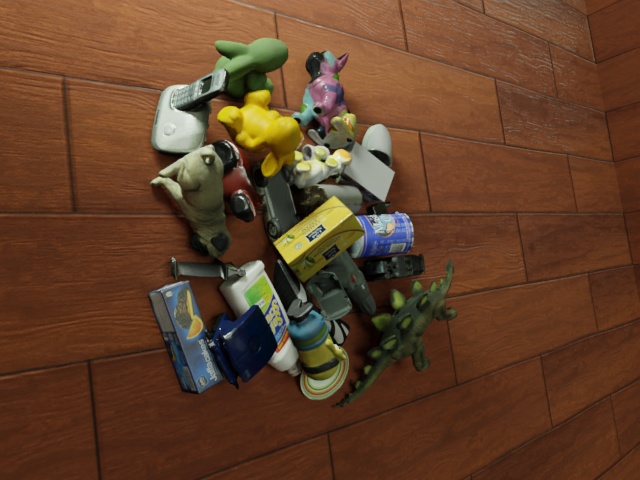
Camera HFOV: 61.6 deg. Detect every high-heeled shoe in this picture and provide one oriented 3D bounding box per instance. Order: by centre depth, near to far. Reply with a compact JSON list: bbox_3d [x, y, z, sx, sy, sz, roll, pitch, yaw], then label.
[{"bbox_3d":[-0.011,0.137,1.191,0.145,0.086,0.248,-27,106,-40],"label":"high-heeled shoe"}]

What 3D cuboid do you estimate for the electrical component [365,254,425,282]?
[{"bbox_3d":[0.180,0.070,1.349,0.134,0.115,0.058,-2,81,-43],"label":"electrical component"}]

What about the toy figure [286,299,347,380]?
[{"bbox_3d":[-0.018,0.207,1.098,0.089,0.082,0.180,-31,121,-7],"label":"toy figure"}]

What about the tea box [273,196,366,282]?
[{"bbox_3d":[-0.002,-0.003,1.129,0.169,0.098,0.068,-38,125,-4],"label":"tea box"}]

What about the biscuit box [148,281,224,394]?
[{"bbox_3d":[-0.246,0.179,0.991,0.063,0.059,0.202,-23,97,-42],"label":"biscuit box"}]

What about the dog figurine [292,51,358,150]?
[{"bbox_3d":[0.030,-0.353,1.314,0.191,0.108,0.219,36,57,-29],"label":"dog figurine"}]

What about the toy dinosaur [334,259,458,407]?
[{"bbox_3d":[0.201,0.229,1.312,0.471,0.105,0.198,-55,132,-15],"label":"toy dinosaur"}]

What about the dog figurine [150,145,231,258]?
[{"bbox_3d":[-0.206,-0.066,1.009,0.121,0.172,0.190,-35,97,-29],"label":"dog figurine"}]

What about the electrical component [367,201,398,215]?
[{"bbox_3d":[0.165,-0.060,1.408,0.102,0.045,0.078,-13,91,-42],"label":"electrical component"}]

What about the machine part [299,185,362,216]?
[{"bbox_3d":[0.028,-0.090,1.247,0.243,0.079,0.079,-10,88,-58],"label":"machine part"}]

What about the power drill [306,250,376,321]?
[{"bbox_3d":[0.053,0.104,1.213,0.232,0.086,0.207,60,26,-6],"label":"power drill"}]

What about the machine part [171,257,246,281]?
[{"bbox_3d":[-0.220,0.056,1.037,0.139,0.084,0.039,3,104,-32],"label":"machine part"}]

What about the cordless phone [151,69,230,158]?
[{"bbox_3d":[-0.230,-0.235,1.009,0.088,0.184,0.146,22,67,-41],"label":"cordless phone"}]

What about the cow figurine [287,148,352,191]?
[{"bbox_3d":[-0.002,-0.158,1.243,0.167,0.098,0.068,-14,53,-33],"label":"cow figurine"}]

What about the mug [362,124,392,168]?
[{"bbox_3d":[0.159,-0.245,1.421,0.109,0.081,0.107,31,55,-34],"label":"mug"}]

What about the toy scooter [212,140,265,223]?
[{"bbox_3d":[-0.163,-0.115,1.107,0.184,0.075,0.135,67,14,13],"label":"toy scooter"}]

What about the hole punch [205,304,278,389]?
[{"bbox_3d":[-0.145,0.196,1.019,0.116,0.092,0.142,-75,147,-63],"label":"hole punch"}]

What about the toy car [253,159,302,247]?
[{"bbox_3d":[-0.094,-0.082,1.183,0.073,0.056,0.201,-15,90,-35],"label":"toy car"}]

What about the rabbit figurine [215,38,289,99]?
[{"bbox_3d":[-0.147,-0.374,1.119,0.159,0.170,0.121,-10,87,-43],"label":"rabbit figurine"}]

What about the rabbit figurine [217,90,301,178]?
[{"bbox_3d":[-0.107,-0.210,1.093,0.122,0.173,0.162,-36,127,-34],"label":"rabbit figurine"}]
